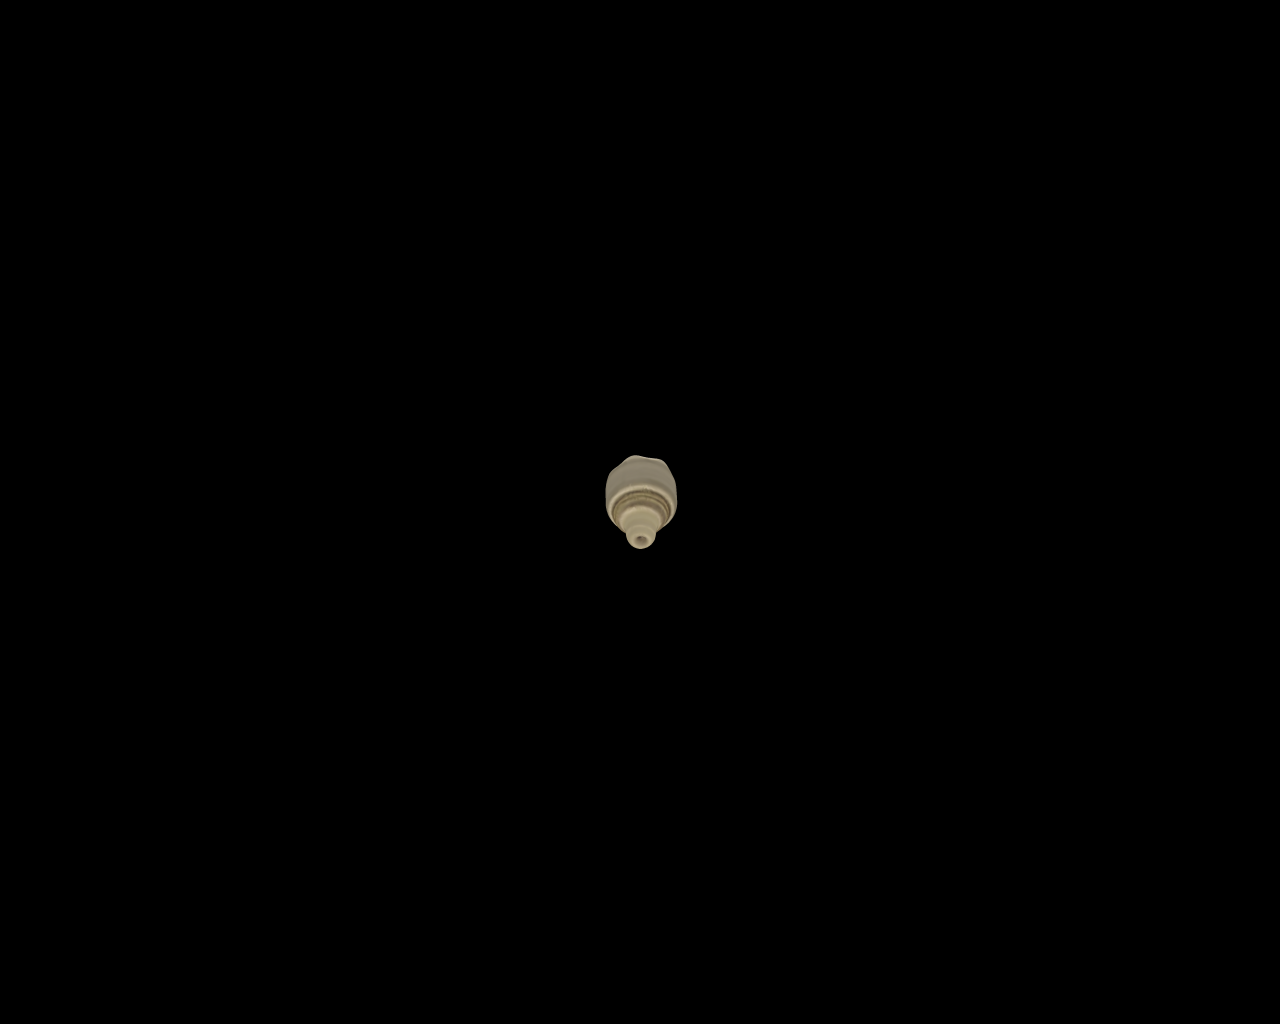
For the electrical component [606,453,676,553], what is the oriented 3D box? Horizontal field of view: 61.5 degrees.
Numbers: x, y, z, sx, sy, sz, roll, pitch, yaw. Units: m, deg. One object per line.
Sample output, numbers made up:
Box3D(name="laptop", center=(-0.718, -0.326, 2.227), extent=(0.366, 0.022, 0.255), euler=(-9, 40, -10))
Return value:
Box3D(name="electrical component", center=(0.001, -0.003, 0.650), extent=(0.043, 0.043, 0.062), euler=(0, 41, 0))
